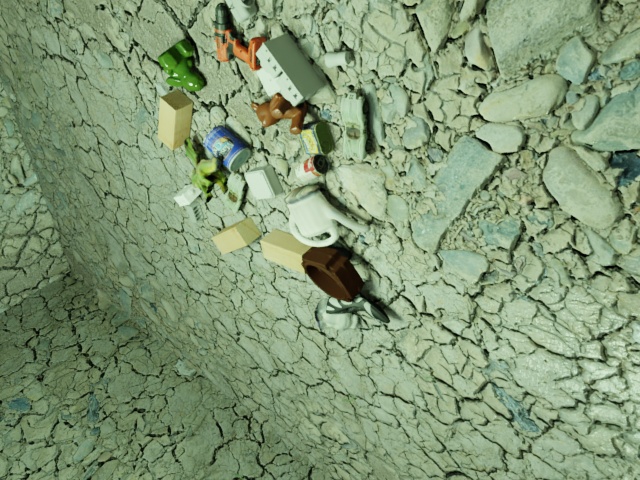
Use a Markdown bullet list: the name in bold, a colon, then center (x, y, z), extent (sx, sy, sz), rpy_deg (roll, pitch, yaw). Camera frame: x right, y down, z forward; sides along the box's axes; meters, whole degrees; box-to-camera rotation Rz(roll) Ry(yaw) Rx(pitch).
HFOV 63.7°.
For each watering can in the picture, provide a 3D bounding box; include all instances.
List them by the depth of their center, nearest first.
- **watering can**: center (0.005, -0.086, 1.713), extent (0.345, 0.106, 0.222), rpy_deg (-13, 109, 46)

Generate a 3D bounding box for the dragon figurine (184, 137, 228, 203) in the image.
- **dragon figurine**: center (-0.458, -0.288, 1.979), extent (0.244, 0.124, 0.402), rpy_deg (50, 155, 11)

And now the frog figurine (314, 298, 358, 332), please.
- **frog figurine**: center (0.066, 0.284, 1.974), extent (0.159, 0.125, 0.135), rpy_deg (-7, 112, 7)
